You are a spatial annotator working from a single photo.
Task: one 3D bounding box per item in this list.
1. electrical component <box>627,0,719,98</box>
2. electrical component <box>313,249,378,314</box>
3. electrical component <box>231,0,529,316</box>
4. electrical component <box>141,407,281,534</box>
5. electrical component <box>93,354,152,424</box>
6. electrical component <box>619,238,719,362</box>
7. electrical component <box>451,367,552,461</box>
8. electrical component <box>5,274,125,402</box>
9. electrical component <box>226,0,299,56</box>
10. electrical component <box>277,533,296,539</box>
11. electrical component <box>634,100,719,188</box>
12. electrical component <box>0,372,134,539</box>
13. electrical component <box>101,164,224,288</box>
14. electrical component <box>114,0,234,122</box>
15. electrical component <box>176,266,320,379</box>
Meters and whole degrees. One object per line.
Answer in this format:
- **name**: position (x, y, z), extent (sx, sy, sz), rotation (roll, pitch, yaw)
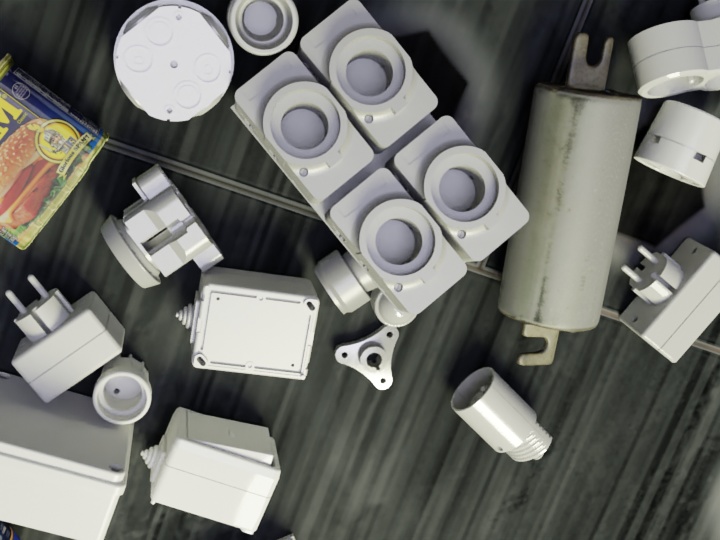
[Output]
- **electrical component**: position (0.259, -0.172, 0.770), extent (0.138, 0.052, 0.073), rotation (-9, 81, -7)
- **electrical component**: position (0.000, 0.000, 0.776), extent (0.055, 0.045, 0.045), rotation (-34, 108, 1)
- **electrical component**: position (0.013, -0.073, 0.721), extent (0.105, 0.060, 0.186), rotation (-40, 94, -5)
- **electrical component**: position (-0.111, 0.140, 0.788), extent (0.096, 0.061, 0.061), rotation (21, 101, -14)
- **electrical component**: position (-0.170, 0.083, 0.771), extent (0.040, 0.046, 0.040), rotation (-2, 106, -9)
- **electrical component**: position (0.232, 0.012, 0.817), extent (0.076, 0.047, 0.083), rotation (37, 96, -17)
- **electrical component**: position (0.113, 0.117, 0.828), extent (0.043, 0.043, 0.081), rotation (-44, 108, 4)
- **electrical component**: position (-0.214, 0.039, 0.750), extent (0.066, 0.047, 0.076), rotation (-35, 108, 1)
- **electrical component**: position (-0.066, -0.167, 0.714), extent (0.045, 0.055, 0.045), rotation (-2, 106, -9)
- **electrical component**: position (-0.116, 0.297, 0.831), extent (0.186, 0.060, 0.105), rotation (-22, 108, -3)
- **electrical component**: position (0.236, -0.093, 0.786), extent (0.055, 0.055, 0.047), rotation (23, 96, -15)
- **electrical component**: position (-0.218, 0.128, 0.743), extent (0.109, 0.108, 0.056), rotation (19, 104, -14)
- **electrical component**: position (-0.140, -0.025, 0.740), extent (0.057, 0.058, 0.078), rotation (-35, 108, -2)
- **electrical component**: position (-0.123, -0.138, 0.714), extent (0.080, 0.051, 0.080), rotation (-2, 106, -9)
- **electrical component**: position (-0.082, 0.035, 0.764), extent (0.096, 0.061, 0.061), rotation (8, 104, -11)
